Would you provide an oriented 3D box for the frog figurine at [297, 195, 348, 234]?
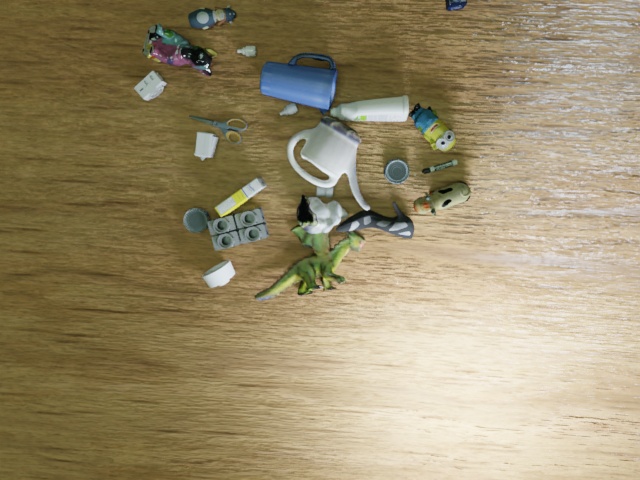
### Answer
[{"bbox_3d":[0.005,-0.088,1.739,0.140,0.160,0.120,52,127,32],"label":"frog figurine"}]

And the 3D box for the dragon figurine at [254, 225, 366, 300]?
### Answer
[{"bbox_3d":[-0.040,0.061,1.770,0.410,0.121,0.245,-9,78,2],"label":"dragon figurine"}]

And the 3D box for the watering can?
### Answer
[{"bbox_3d":[0.061,-0.267,1.710,0.348,0.104,0.223,32,96,2],"label":"watering can"}]
